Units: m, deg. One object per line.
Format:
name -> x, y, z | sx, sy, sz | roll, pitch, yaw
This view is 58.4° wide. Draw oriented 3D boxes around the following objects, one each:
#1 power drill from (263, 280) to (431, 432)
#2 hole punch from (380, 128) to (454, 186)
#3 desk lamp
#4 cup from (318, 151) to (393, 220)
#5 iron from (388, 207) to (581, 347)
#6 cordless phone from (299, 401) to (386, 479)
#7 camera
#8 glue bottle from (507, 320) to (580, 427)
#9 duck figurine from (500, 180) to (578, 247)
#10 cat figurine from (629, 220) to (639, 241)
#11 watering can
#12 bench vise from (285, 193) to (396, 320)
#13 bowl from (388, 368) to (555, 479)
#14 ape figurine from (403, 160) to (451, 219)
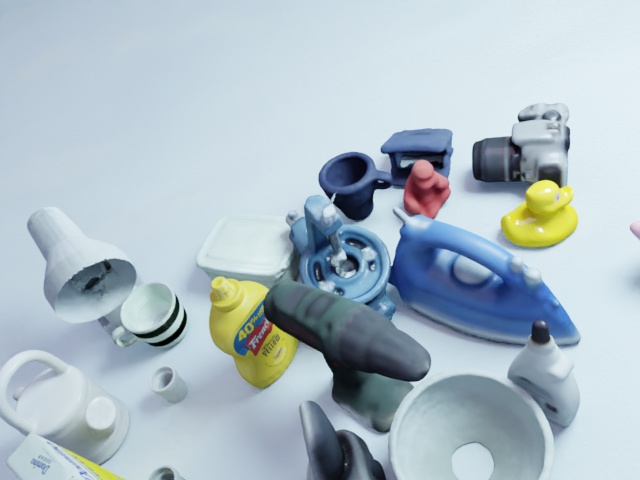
power drill -> 0.041, 0.133, 0.651 | 0.228, 0.209, 0.076 | 24, 63, 36
hole punch -> 0.158, -0.149, 0.930 | 0.108, 0.091, 0.101 | 1, 52, 22
desk lamp -> -0.346, 0.054, 0.868 | 0.118, 0.214, 0.202 | -40, 48, -14
cup -> 0.065, -0.077, 0.902 | 0.117, 0.095, 0.092 | 6, 54, 26
iron -> 0.199, 0.039, 0.717 | 0.257, 0.142, 0.119 | 22, 62, 35
cordless phone -> 0.014, 0.254, 0.574 | 0.094, 0.185, 0.147 | -22, 47, 2
camera -> 0.301, -0.141, 0.860 | 0.136, 0.101, 0.143 | 0, 51, 22
glue bottle -> 0.233, 0.133, 0.600 | 0.077, 0.173, 0.037 | 29, 66, 37
duck figurine -> 0.300, -0.043, 0.786 | 0.104, 0.086, 0.077 | -15, 47, 9
cat figurine -> 0.434, 0.007, 0.668 | 0.127, 0.118, 0.067 | 25, 64, 36
watering can -> -0.333, 0.212, 0.740 | 0.172, 0.194, 0.101 | -13, 48, 11
bench vise -> 0.000, 0.011, 0.765 | 0.206, 0.220, 0.122 | 23, 62, 35
bowl -> 0.162, 0.228, 0.614 | 0.167, 0.075, 0.167 | -11, 48, 13
ape figurine -> 0.159, -0.082, 0.871 | 0.077, 0.092, 0.076 | -19, 47, 6
